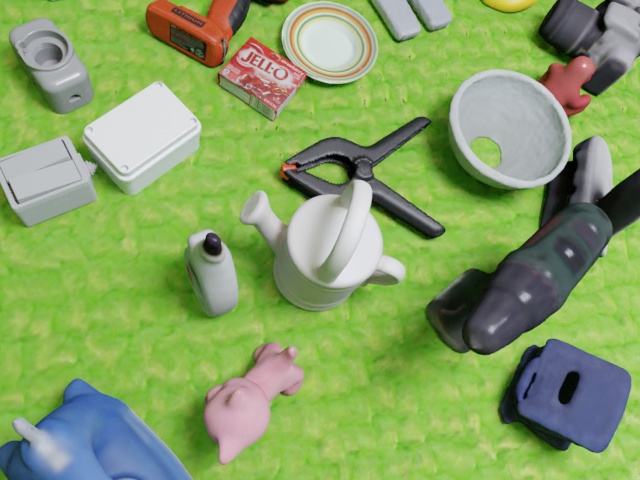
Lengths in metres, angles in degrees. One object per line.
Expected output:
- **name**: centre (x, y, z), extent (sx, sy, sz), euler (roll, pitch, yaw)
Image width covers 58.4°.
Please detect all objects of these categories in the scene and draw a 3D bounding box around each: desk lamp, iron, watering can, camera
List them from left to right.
- **iron**: centre (-0.164, 0.237, 0.495), extent (0.258, 0.141, 0.119), euler (42, 68, 4)
- **watering can**: centre (0.005, 0.004, 0.584), extent (0.173, 0.194, 0.101), euler (1, 71, -12)
- **desk lamp**: centre (0.126, -0.415, 0.746), extent (0.118, 0.213, 0.203), euler (-26, 78, -19)
- **camera**: centre (0.402, -0.312, 0.832), extent (0.137, 0.100, 0.143), euler (29, 68, -1)

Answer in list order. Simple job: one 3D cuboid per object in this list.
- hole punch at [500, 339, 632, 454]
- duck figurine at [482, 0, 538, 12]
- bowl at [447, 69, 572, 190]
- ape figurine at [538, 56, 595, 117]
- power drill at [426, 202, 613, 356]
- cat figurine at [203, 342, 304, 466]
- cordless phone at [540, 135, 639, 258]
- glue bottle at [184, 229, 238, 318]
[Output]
- **hole punch**: centre (0.273, 0.174, 0.641), extent (0.101, 0.091, 0.109), euler (34, 68, 1)
- **duck figurine**: centre (0.296, -0.393, 0.844), extent (0.105, 0.086, 0.077), euler (-7, 73, -14)
- **bowl**: centre (0.234, -0.132, 0.746), extent (0.167, 0.074, 0.167), euler (4, 70, -11)
- **ape figurine**: centre (0.343, -0.217, 0.791), extent (0.076, 0.092, 0.078), euler (-17, 76, -17)
- **power drill**: centre (0.195, 0.055, 0.601), extent (0.230, 0.208, 0.075), euler (-38, 82, -21)
- **cat figurine**: centre (-0.066, 0.152, 0.559), extent (0.067, 0.117, 0.128), euler (43, 68, 5)
- **cordless phone**: centre (0.360, -0.071, 0.693), extent (0.094, 0.185, 0.147), euler (15, 69, -7)
- **glue bottle**: centre (-0.108, 0.024, 0.564), extent (0.037, 0.173, 0.078), euler (-26, 78, -19)
